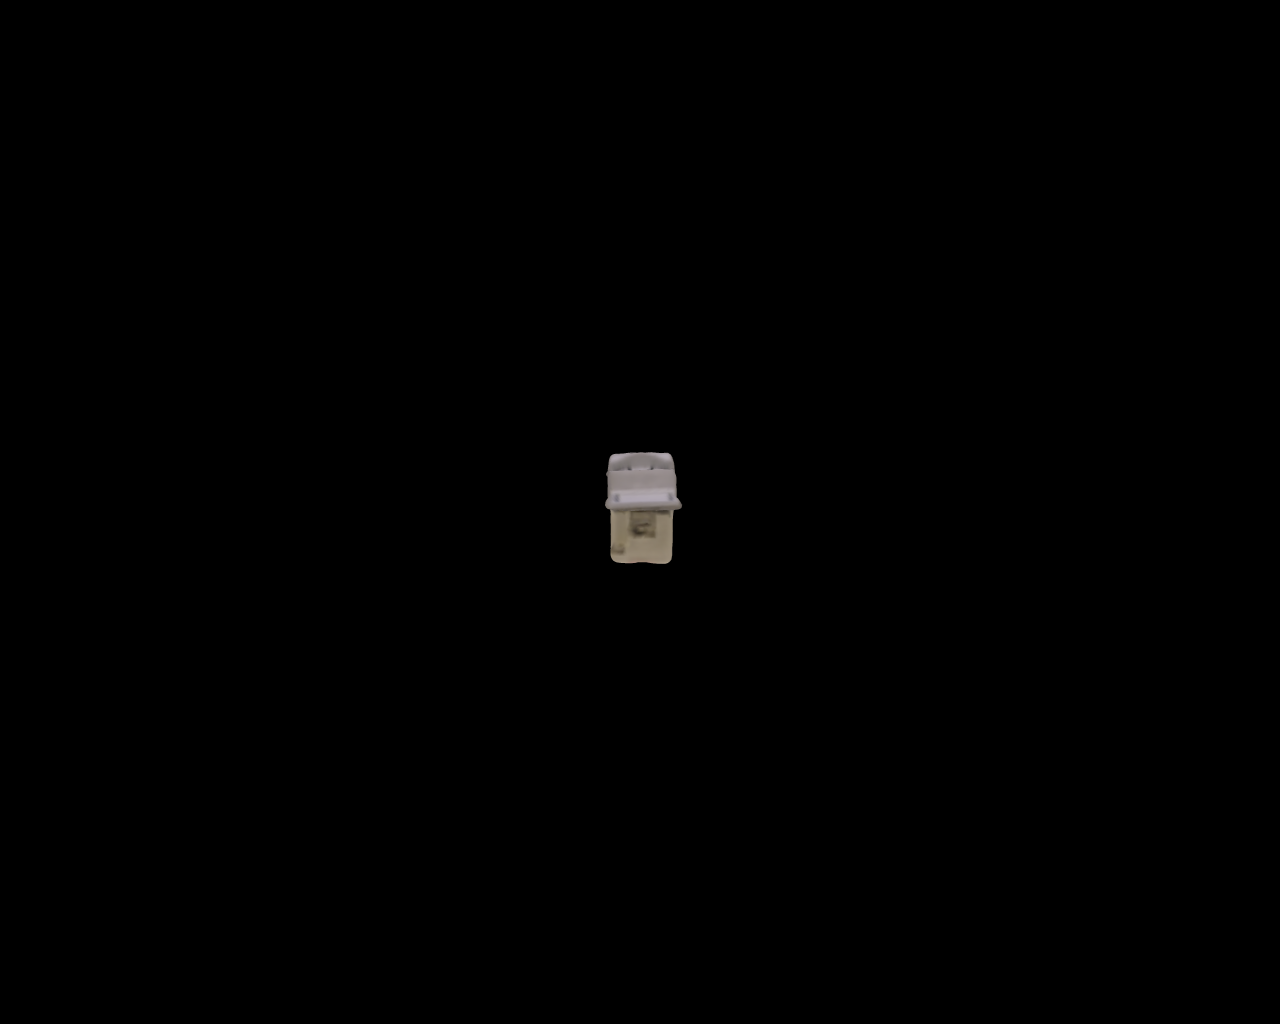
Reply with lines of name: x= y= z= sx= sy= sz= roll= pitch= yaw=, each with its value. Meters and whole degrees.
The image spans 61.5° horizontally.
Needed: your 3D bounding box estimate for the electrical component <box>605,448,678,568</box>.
electrical component: x=0.001 y=-0.003 z=0.650 sx=0.042 sy=0.063 sz=0.081 roll=0 pitch=17 yaw=0
